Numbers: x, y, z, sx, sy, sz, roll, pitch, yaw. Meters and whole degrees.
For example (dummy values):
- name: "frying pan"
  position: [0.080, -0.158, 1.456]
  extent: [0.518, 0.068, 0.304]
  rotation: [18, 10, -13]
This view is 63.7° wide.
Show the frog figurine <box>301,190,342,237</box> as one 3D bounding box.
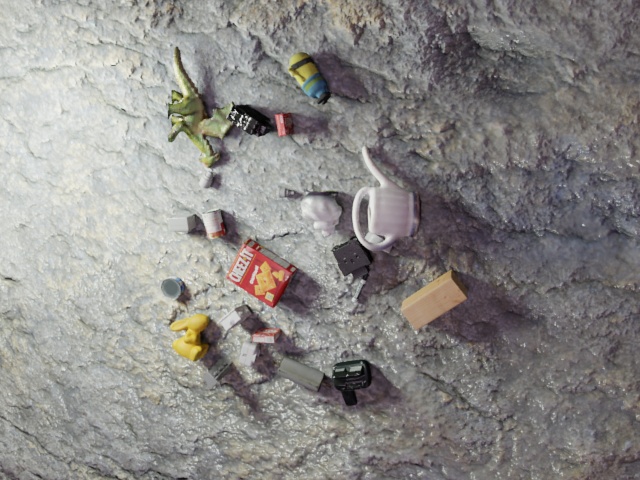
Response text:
- name: "frog figurine"
  position: [0.005, -0.088, 1.754]
  extent: [0.137, 0.123, 0.159]
  rotation: [-4, 92, -4]

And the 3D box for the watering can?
- name: "watering can"
  position: [0.222, -0.134, 1.680]
  extent: [0.224, 0.103, 0.351]
  rotation: [5, 80, -3]

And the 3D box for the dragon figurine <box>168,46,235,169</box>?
- name: "dragon figurine"
  position: [-0.409, -0.451, 1.802]
  extent: [0.243, 0.124, 0.404]
  rotation: [6, 107, -5]
